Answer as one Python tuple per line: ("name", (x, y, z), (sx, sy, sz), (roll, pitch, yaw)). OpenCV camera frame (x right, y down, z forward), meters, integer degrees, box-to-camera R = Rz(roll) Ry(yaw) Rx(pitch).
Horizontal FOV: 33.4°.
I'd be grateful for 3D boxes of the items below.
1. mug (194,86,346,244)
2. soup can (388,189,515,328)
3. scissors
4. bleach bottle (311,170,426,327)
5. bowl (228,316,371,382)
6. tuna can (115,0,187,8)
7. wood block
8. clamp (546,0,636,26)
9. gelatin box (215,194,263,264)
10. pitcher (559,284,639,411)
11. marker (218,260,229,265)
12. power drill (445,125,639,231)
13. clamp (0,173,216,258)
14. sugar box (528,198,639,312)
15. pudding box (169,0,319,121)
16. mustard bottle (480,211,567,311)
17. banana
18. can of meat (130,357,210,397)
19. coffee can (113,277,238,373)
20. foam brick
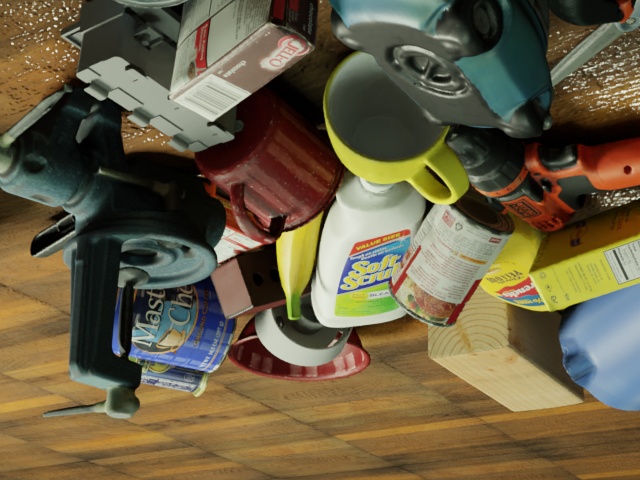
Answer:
("mug", (-0.042, -0.054, 0.805), (0.093, 0.117, 0.081), (-11, 147, 36))
("soup can", (0.110, 0.014, 0.899), (0.068, 0.068, 0.102), (16, 118, -26))
("scissors", (0.222, -0.148, 0.691), (0.096, 0.016, 0.202), (7, 154, -8))
("bleach bottle", (0.040, -0.001, 0.961), (0.102, 0.068, 0.251), (-6, 153, -2))
("bowl", (-0.022, 0.110, 1.209), (0.162, 0.055, 0.162), (3, 155, 1))
("tuna can", (-0.107, -0.178, 0.640), (0.086, 0.033, 0.086), (3, 155, 1))
("wood block", (0.203, 0.111, 1.150), (0.090, 0.091, 0.205), (-14, 150, 31))
("clamp", (0.156, -0.176, 0.582), (0.120, 0.039, 0.171), (-49, 156, 11))
("gelatin box", (-0.105, -0.009, 0.999), (0.089, 0.030, 0.073), (-23, 144, 38))
("pitcher", (0.344, 0.055, 0.995), (0.145, 0.149, 0.243), (23, 148, -6))
("marker", (-0.097, 0.023, 1.076), (0.121, 0.020, 0.020), (13, 153, -20))
("power drill", (0.202, -0.070, 0.811), (0.188, 0.057, 0.184), (-13, 155, 35))
("clamp", (-0.198, -0.038, 0.939), (0.210, 0.036, 0.164), (-7, 152, 14))
("sugar box", (0.261, -0.003, 0.856), (0.176, 0.093, 0.048), (-25, 102, 28))
("pudding box", (-0.045, -0.137, 0.655), (0.039, 0.090, 0.114), (23, 149, -34))
("mustard bottle", (0.190, 0.024, 1.004), (0.096, 0.058, 0.191), (-20, 147, 36))
("banana", (-0.013, -0.011, 0.943), (0.037, 0.070, 0.198), (-13, 145, -16))
("can of meat", (-0.165, 0.115, 1.183), (0.083, 0.102, 0.058), (14, 153, -17))
("coffee can", (-0.167, 0.073, 1.093), (0.140, 0.103, 0.103), (15, 152, -24))
("foam brick", (-0.057, 0.040, 1.036), (0.078, 0.053, 0.051), (-14, 171, -41))
